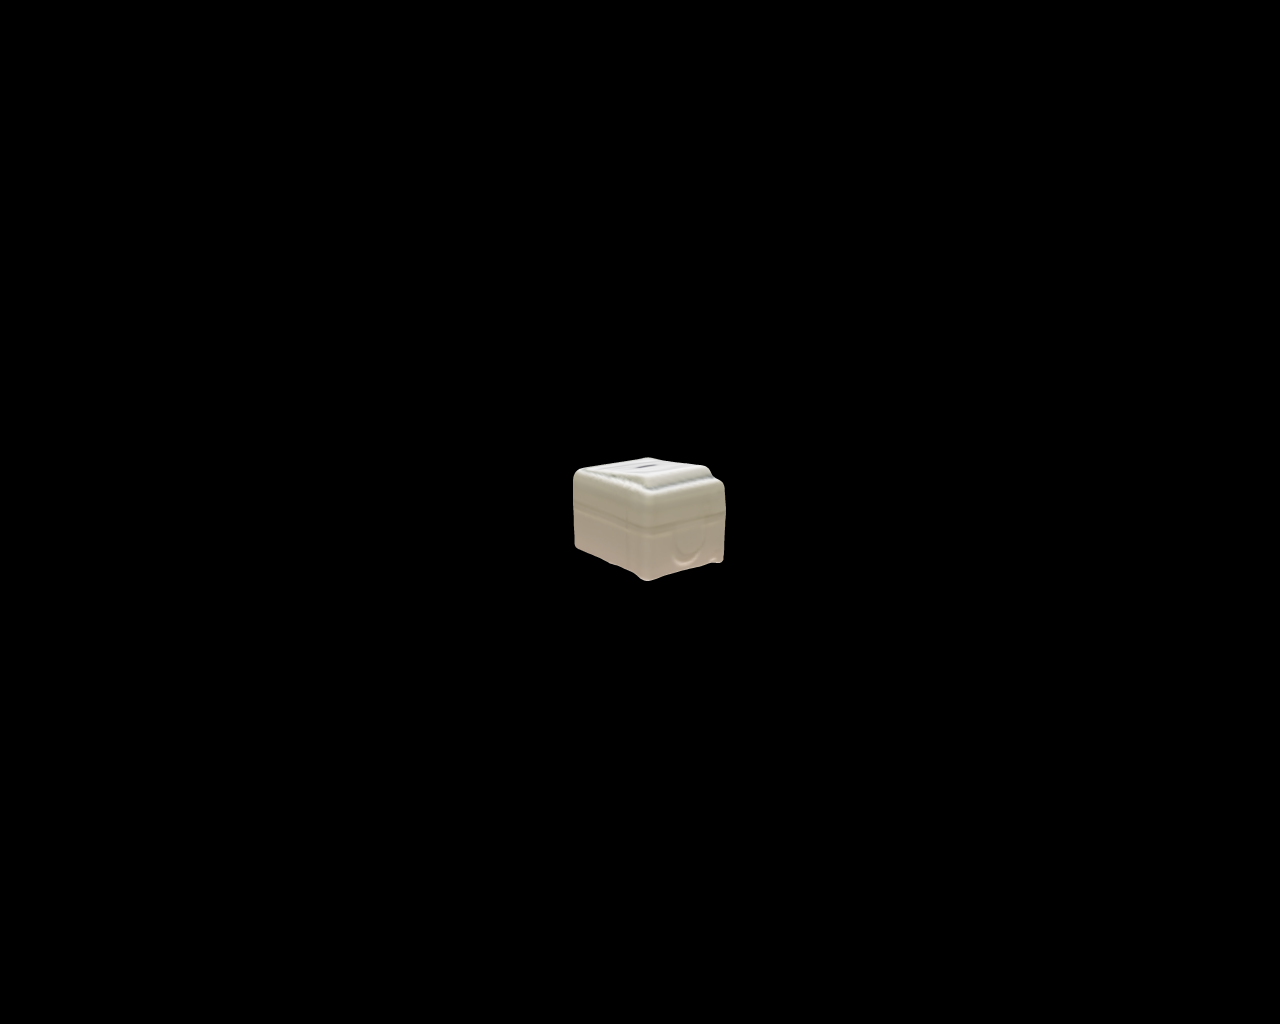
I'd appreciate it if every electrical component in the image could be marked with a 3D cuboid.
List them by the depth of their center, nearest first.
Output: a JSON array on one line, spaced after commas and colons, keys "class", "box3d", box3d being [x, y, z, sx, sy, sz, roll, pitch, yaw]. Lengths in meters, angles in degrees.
[{"class": "electrical component", "box3d": [0.001, -0.003, 0.650, 0.062, 0.061, 0.096, -11, 19, -34]}]
